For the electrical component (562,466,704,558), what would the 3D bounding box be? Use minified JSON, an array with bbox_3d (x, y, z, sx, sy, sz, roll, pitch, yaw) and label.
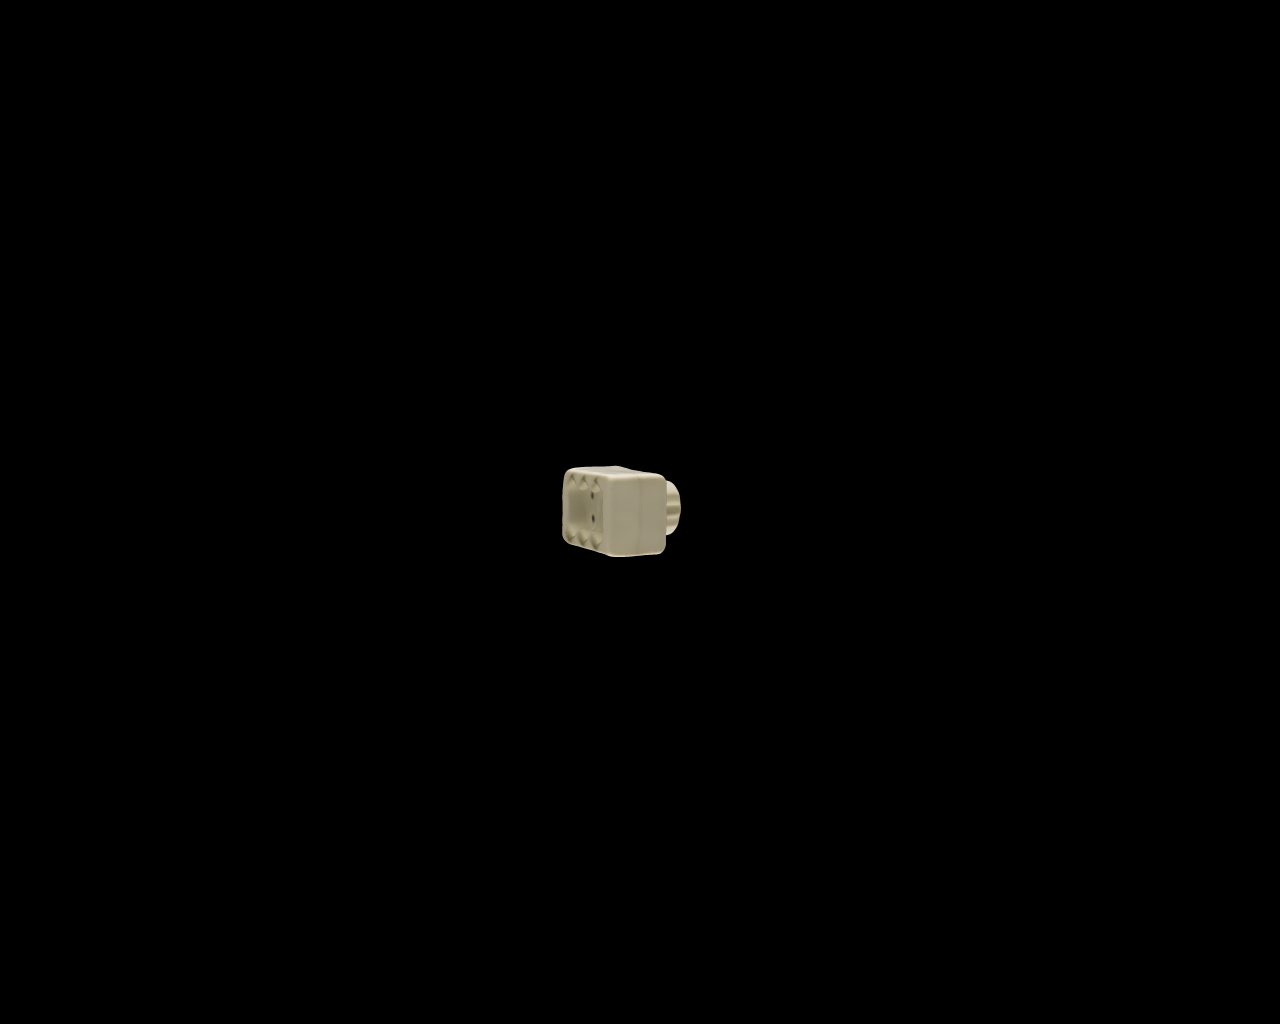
[{"bbox_3d":[0.001,-0.003,0.650,0.077,0.047,0.066,-4,8,-27],"label":"electrical component"}]
